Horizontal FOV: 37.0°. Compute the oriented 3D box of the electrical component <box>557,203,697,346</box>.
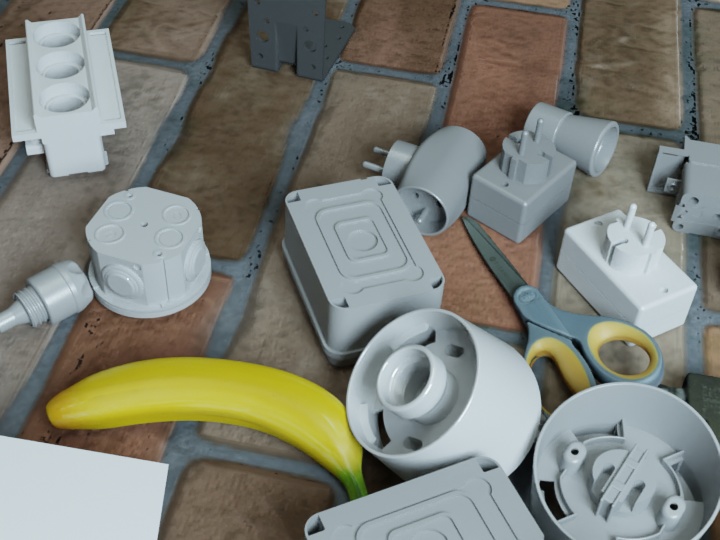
[{"bbox_3d":[0.176,-0.009,0.702,0.047,0.075,0.083,-20,50,-21],"label":"electrical component"}]

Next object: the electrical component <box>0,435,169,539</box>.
[{"bbox_3d":[-0.197,0.139,0.521,0.186,0.060,0.105,12,44,-12],"label":"electrical component"}]

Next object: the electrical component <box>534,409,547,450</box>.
[{"bbox_3d":[0.085,0.076,0.638,0.040,0.040,0.078,-22,51,-23],"label":"electrical component"}]

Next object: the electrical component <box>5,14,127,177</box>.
[{"bbox_3d":[-0.221,-0.130,0.808,0.079,0.063,0.121,-9,47,-12],"label":"electrical component"}]

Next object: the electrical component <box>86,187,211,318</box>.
[{"bbox_3d":[-0.139,-0.012,0.705,0.080,0.051,0.080,1,45,-2],"label":"electrical component"}]

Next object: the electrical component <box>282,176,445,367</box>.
[{"bbox_3d":[0.000,0.000,0.697,0.078,0.057,0.113,-12,48,-16],"label":"electrical component"}]

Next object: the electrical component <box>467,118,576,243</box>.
[{"bbox_3d":[0.117,-0.072,0.760,0.047,0.076,0.066,33,53,26],"label":"electrical component"}]

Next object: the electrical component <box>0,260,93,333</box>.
[{"bbox_3d":[-0.203,0.020,0.682,0.061,0.035,0.035,-31,55,-26],"label":"electrical component"}]

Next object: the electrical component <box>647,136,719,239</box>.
[{"bbox_3d":[0.252,-0.058,0.778,0.081,0.042,0.063,11,48,9],"label":"electrical component"}]

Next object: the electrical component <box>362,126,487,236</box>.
[{"bbox_3d":[0.042,-0.071,0.778,0.079,0.043,0.077,20,48,16],"label":"electrical component"}]

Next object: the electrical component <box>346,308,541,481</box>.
[{"bbox_3d":[0.044,0.073,0.609,0.099,0.064,0.099,-23,49,29],"label":"electrical component"}]

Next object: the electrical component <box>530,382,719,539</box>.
[{"bbox_3d":[0.141,0.118,0.583,0.099,0.064,0.099,2,45,-2],"label":"electrical component"}]

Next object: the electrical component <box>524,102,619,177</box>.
[{"bbox_3d":[0.158,-0.102,0.818,0.065,0.044,0.044,26,50,27],"label":"electrical component"}]

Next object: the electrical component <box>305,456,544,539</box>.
[{"bbox_3d":[0.033,0.154,0.546,0.113,0.057,0.078,-16,48,-18],"label":"electrical component"}]
